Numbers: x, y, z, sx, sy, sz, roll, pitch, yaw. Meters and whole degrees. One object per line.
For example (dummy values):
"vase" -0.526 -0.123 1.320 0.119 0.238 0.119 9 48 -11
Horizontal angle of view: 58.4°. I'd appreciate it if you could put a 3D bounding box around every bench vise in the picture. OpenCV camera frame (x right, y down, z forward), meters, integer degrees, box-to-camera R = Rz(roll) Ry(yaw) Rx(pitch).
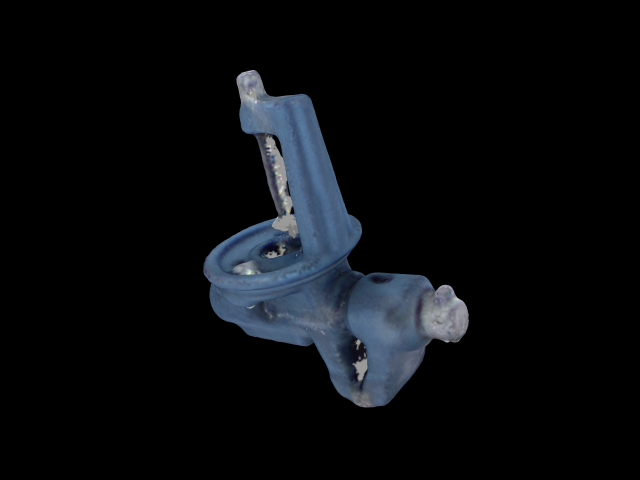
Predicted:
"bench vise" 0.007 -0.004 0.410 0.207 0.220 0.121 9 32 14
